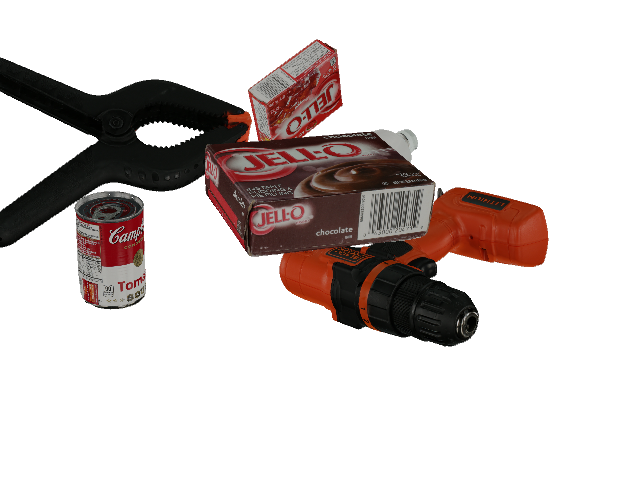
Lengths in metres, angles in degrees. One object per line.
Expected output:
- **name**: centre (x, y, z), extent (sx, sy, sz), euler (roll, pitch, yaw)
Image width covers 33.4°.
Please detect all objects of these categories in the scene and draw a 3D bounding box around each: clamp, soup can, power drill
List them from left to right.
- **clamp**: centre (-0.155, -0.067, 0.784), extent (0.209, 0.164, 0.036), euler (0, -30, -11)
- **soup can**: centre (-0.212, 0.010, 1.083), extent (0.068, 0.102, 0.068), euler (2, 27, -1)
- **power drill**: centre (0.089, 0.017, 0.818), extent (0.187, 0.057, 0.185), euler (-20, 27, -38)

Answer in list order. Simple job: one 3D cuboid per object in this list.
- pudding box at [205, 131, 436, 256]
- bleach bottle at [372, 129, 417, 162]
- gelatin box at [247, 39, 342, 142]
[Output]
- **pudding box**: centre (-0.003, -0.030, 0.623), extent (0.113, 0.039, 0.090), euler (-5, 27, -21)
- **bleach bottle**: centre (0.014, -0.077, 1.282), extent (0.250, 0.068, 0.103), euler (-30, 45, -31)
- **gelatin box**: centre (-0.021, -0.130, 0.976), extent (0.030, 0.089, 0.073), euler (40, -23, 28)
